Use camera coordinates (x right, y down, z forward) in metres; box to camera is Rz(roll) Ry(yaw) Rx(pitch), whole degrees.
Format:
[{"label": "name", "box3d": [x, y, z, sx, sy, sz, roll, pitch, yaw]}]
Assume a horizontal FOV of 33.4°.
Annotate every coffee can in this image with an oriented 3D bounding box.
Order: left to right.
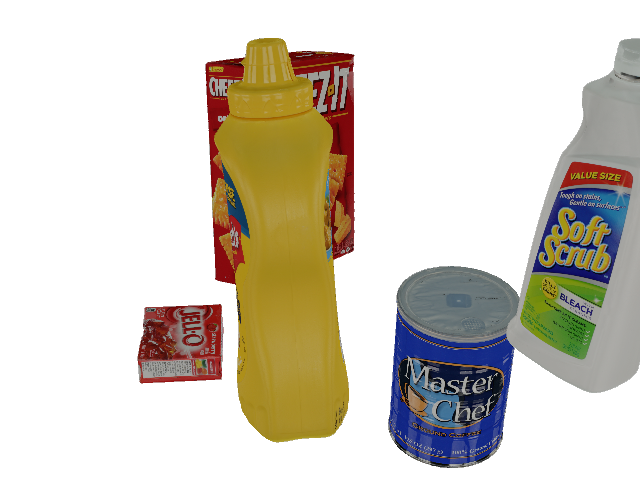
[{"label": "coffee can", "box3d": [0.112, 0.108, 0.913, 0.103, 0.140, 0.103, 1, 31, -1]}]

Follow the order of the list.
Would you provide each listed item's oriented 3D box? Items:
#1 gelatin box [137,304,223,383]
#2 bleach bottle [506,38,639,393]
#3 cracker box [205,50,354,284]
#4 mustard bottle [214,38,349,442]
[{"label": "gelatin box", "box3d": [-0.126, 0.092, 0.970, 0.073, 0.030, 0.089, -2, 29, -3]}, {"label": "bleach bottle", "box3d": [0.196, -0.020, 0.750, 0.067, 0.251, 0.103, -19, 37, -32]}, {"label": "cracker box", "box3d": [-0.033, -0.075, 1.062, 0.072, 0.214, 0.163, 10, 18, 34]}, {"label": "mustard bottle", "box3d": [-0.019, -0.004, 0.532, 0.058, 0.192, 0.096, -5, 20, -4]}]
